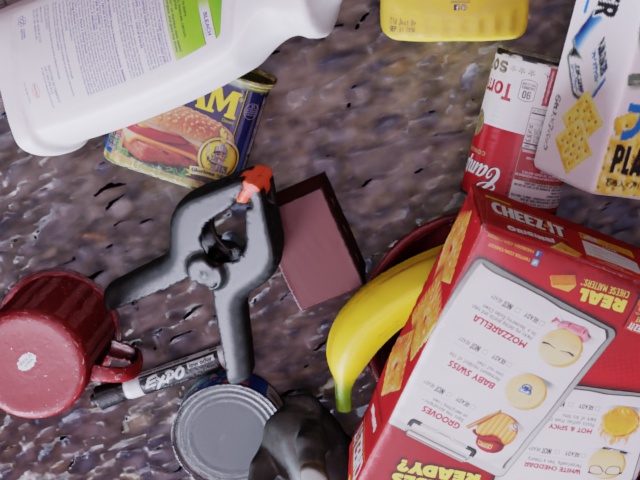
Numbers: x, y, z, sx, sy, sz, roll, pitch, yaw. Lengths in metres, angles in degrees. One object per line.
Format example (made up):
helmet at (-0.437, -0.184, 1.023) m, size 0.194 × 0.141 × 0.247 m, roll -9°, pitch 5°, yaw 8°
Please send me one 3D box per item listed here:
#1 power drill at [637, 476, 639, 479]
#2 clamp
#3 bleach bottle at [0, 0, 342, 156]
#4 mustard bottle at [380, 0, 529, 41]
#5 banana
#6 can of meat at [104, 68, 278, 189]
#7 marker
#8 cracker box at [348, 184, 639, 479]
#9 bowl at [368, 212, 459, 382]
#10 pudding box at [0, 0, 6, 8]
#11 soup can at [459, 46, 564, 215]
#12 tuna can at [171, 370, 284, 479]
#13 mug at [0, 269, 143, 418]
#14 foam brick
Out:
power drill at (0.194, 0.207, 0.786) m, size 0.184 × 0.057 × 0.187 m, roll -27°, pitch 103°, yaw 2°
clamp at (-0.083, 0.015, 0.731) m, size 0.120 × 0.039 × 0.172 m, roll 20°, pitch 122°, yaw 0°
bleach bottle at (-0.080, -0.124, 0.633) m, size 0.251 × 0.068 × 0.102 m, roll -11°, pitch 94°, yaw 29°
mustard bottle at (0.087, -0.226, 0.684) m, size 0.096 × 0.058 × 0.192 m, roll 0°, pitch 105°, yaw 1°
banana at (0.077, 0.038, 0.710) m, size 0.198 × 0.037 × 0.069 m, roll -32°, pitch 117°, yaw 10°
can of meat at (-0.090, -0.085, 0.730) m, size 0.102 × 0.057 × 0.084 m, roll 18°, pitch 107°, yaw -3°
marker at (-0.115, 0.102, 0.798) m, size 0.121 × 0.020 × 0.020 m, roll -19°, pitch 103°, yaw 7°
cracker box at (0.129, 0.092, 0.674) m, size 0.164 × 0.072 × 0.214 m, roll 20°, pitch 115°, yaw -6°
bowl at (0.109, 0.052, 0.757) m, size 0.162 × 0.055 × 0.162 m, roll 1°, pitch 104°, yaw 2°
pudding box at (-0.266, -0.162, 0.726) m, size 0.090 × 0.039 × 0.113 m, roll -16°, pitch 101°, yaw 9°
soup can at (0.139, -0.073, 0.718) m, size 0.068 × 0.068 × 0.102 m, roll 12°, pitch 104°, yaw -1°
tuna can at (-0.066, 0.142, 0.799) m, size 0.086 × 0.033 × 0.086 m, roll 1°, pitch 105°, yaw 2°
mug at (-0.185, 0.079, 0.763) m, size 0.117 × 0.081 × 0.093 m, roll 17°, pitch 104°, yaw -2°
foam brick at (-0.005, 0.001, 0.750) m, size 0.051 × 0.053 × 0.078 m, roll -23°, pitch 103°, yaw 7°
